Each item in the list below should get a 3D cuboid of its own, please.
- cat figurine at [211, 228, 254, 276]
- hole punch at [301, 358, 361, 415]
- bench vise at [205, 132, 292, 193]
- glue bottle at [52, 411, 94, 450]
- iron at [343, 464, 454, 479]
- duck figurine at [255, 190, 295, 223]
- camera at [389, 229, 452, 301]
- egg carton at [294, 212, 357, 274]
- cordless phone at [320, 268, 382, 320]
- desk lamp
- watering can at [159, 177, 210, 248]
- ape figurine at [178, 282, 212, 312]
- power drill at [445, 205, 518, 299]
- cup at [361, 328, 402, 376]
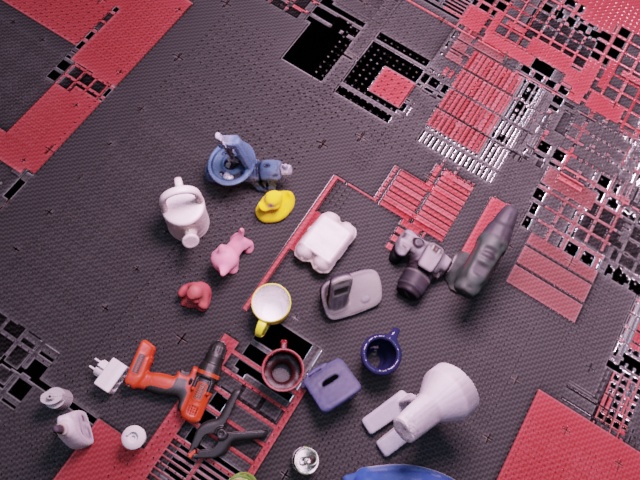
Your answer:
[{"bbox_3d":[-0.209,0.028,1.330,0.067,0.118,0.128,30,70,5],"label":"cat figurine"},{"bbox_3d":[0.023,0.321,1.265,0.109,0.091,0.101,-30,76,-15],"label":"hole punch"},{"bbox_3d":[-0.174,-0.198,1.359,0.207,0.220,0.121,-11,72,-9],"label":"bench vise"},{"bbox_3d":[-0.500,0.379,1.147,0.037,0.173,0.078,-19,73,-11],"label":"glue bottle"},{"bbox_3d":[0.183,0.524,1.183,0.258,0.141,0.118,-5,71,-8],"label":"iron"},{"bbox_3d":[-0.109,-0.093,1.400,0.105,0.086,0.077,-30,76,-15],"label":"duck figurine"},{"bbox_3d":[0.228,0.064,1.371,0.143,0.101,0.137,32,71,6],"label":"camera"},{"bbox_3d":[0.013,0.005,1.387,0.107,0.069,0.150,34,71,7],"label":"egg carton"},{"bbox_3d":[0.076,0.108,1.295,0.148,0.185,0.094,-20,74,-12],"label":"cordless phone"},{"bbox_3d":[0.211,0.363,1.205,0.203,0.213,0.118,-33,77,-15],"label":"desk lamp"},{"bbox_3d":[-0.308,-0.067,1.312,0.101,0.194,0.172,-35,77,-16],"label":"watering can"},{"bbox_3d":[-0.283,0.125,1.302,0.076,0.092,0.077,-36,78,-16],"label":"ape figurine"},{"bbox_3d":[0.369,0.042,1.337,0.075,0.208,0.230,29,70,5],"label":"power drill"},{"bbox_3d":[0.138,0.254,1.299,0.091,0.095,0.118,33,71,6],"label":"cup"}]
